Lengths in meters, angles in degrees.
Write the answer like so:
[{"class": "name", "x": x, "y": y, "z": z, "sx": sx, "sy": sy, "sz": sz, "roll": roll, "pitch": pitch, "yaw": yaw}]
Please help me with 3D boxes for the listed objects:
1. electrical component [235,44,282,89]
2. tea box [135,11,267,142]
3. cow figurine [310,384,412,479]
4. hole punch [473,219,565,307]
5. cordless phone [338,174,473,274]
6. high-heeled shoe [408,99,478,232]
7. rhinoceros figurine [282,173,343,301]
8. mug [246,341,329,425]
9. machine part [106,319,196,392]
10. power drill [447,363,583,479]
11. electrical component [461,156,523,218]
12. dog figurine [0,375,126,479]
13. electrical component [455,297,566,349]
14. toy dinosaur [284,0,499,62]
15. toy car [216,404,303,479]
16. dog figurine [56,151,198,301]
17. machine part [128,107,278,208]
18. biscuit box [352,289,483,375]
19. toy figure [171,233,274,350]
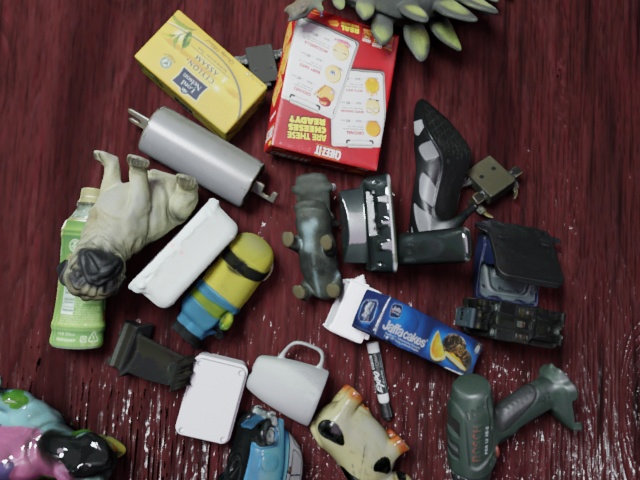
[{"class": "electrical component", "x": -0.088, "y": -0.265, "z": 0.828, "sx": 0.094, "sy": 0.021, "sz": 0.063, "roll": -11, "pitch": 89, "yaw": -9}, {"class": "tea box", "x": -0.172, "y": -0.237, "z": 0.793, "sx": 0.169, "sy": 0.068, "sz": 0.098, "roll": 39, "pitch": 82, "yaw": -4}, {"class": "cow figurine", "x": 0.063, "y": 0.322, "z": 0.781, "sx": 0.127, "sy": 0.085, "sz": 0.195, "roll": -41, "pitch": 90, "yaw": -7}, {"class": "hole punch", "x": 0.301, "y": 0.039, "z": 0.838, "sx": 0.142, "sy": 0.092, "sz": 0.116, "roll": 9, "pitch": 52, "yaw": -4}, {"class": "cordless phone", "x": 0.123, "y": -0.026, "z": 0.761, "sx": 0.088, "sy": 0.184, "sz": 0.146, "roll": -1, "pitch": 87, "yaw": -50}, {"class": "high-heeled shoe", "x": 0.166, "y": -0.090, "z": 0.846, "sx": 0.086, "sy": 0.145, "sz": 0.249, "roll": 7, "pitch": 55, "yaw": -33}, {"class": "rhinoceros figurine", "x": -0.002, "y": -0.002, "z": 0.783, "sx": 0.073, "sy": 0.112, "sz": 0.190, "roll": -4, "pitch": 101, "yaw": 20}, {"class": "mug", "x": -0.046, "y": 0.198, "z": 0.778, "sx": 0.107, "sy": 0.081, "sz": 0.109, "roll": 20, "pitch": 89, "yaw": 3}, {"class": "machine part", "x": -0.237, "y": 0.164, "z": 0.751, "sx": 0.139, "sy": 0.039, "sz": 0.084, "roll": 19, "pitch": 77, "yaw": 26}, {"class": "power drill", "x": 0.283, "y": 0.285, "z": 0.808, "sx": 0.207, "sy": 0.086, "sz": 0.231, "roll": -18, "pitch": 111, "yaw": -7}, {"class": "electrical component", "x": 0.271, "y": -0.085, "z": 0.856, "sx": 0.102, "sy": 0.045, "sz": 0.078, "roll": -40, "pitch": 64, "yaw": -11}, {"class": "dog figurine", "x": -0.378, "y": 0.280, "z": 0.717, "sx": 0.219, "sy": 0.191, "sz": 0.108, "roll": 39, "pitch": 43, "yaw": -27}, {"class": "electrical component", "x": 0.276, "y": 0.123, "z": 0.806, "sx": 0.134, "sy": 0.115, "sz": 0.058, "roll": 10, "pitch": 81, "yaw": -7}, {"class": "toy dinosaur", "x": 0.159, "y": -0.375, "z": 0.808, "sx": 0.471, "sy": 0.105, "sz": 0.198, "roll": -25, "pitch": 78, "yaw": -24}, {"class": "toy car", "x": -0.077, "y": 0.324, "z": 0.763, "sx": 0.103, "sy": 0.109, "sz": 0.161, "roll": 24, "pitch": 71, "yaw": -28}, {"class": "dog figurine", "x": -0.250, "y": -0.007, "z": 0.731, "sx": 0.172, "sy": 0.121, "sz": 0.190, "roll": 18, "pitch": 85, "yaw": -45}, {"class": "machine part", "x": -0.170, "y": -0.120, "z": 0.782, "sx": 0.243, "sy": 0.079, "sz": 0.079, "roll": 29, "pitch": 83, "yaw": -6}, {"class": "biscuit box", "x": 0.144, "y": 0.137, "z": 0.779, "sx": 0.202, "sy": 0.063, "sz": 0.059, "roll": 27, "pitch": 83, "yaw": -29}, {"class": "toy figure", "x": -0.135, "y": 0.072, "z": 0.768, "sx": 0.082, "sy": 0.089, "sz": 0.180, "roll": 43, "pitch": 80, "yaw": -11}]
